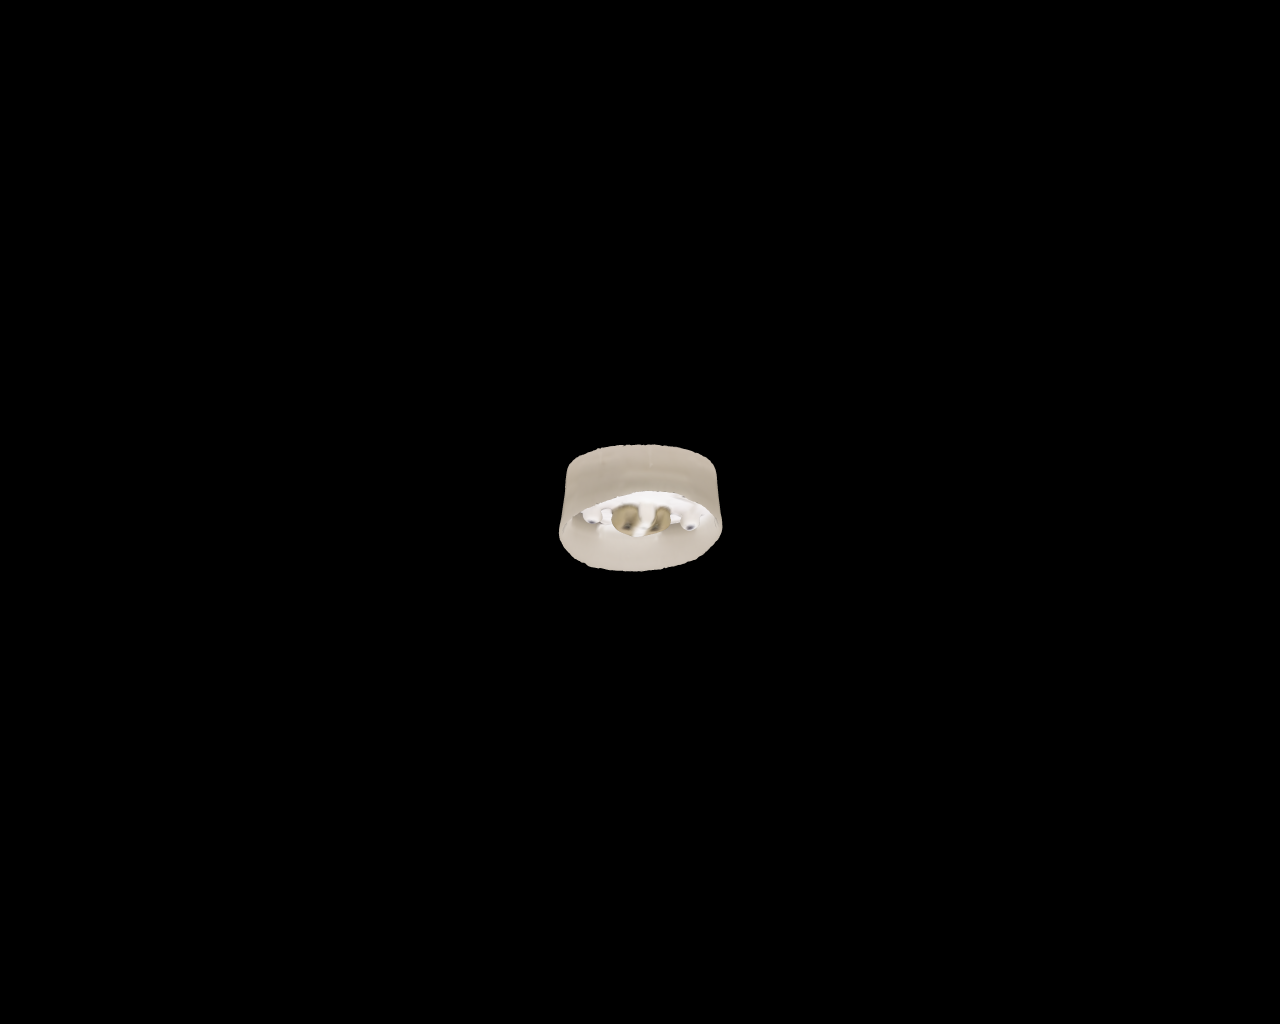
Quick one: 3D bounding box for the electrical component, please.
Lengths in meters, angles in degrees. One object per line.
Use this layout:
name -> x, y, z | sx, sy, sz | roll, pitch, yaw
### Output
electrical component -> 0.001, -0.003, 0.650 | 0.099, 0.064, 0.099 | 0, -16, 0
